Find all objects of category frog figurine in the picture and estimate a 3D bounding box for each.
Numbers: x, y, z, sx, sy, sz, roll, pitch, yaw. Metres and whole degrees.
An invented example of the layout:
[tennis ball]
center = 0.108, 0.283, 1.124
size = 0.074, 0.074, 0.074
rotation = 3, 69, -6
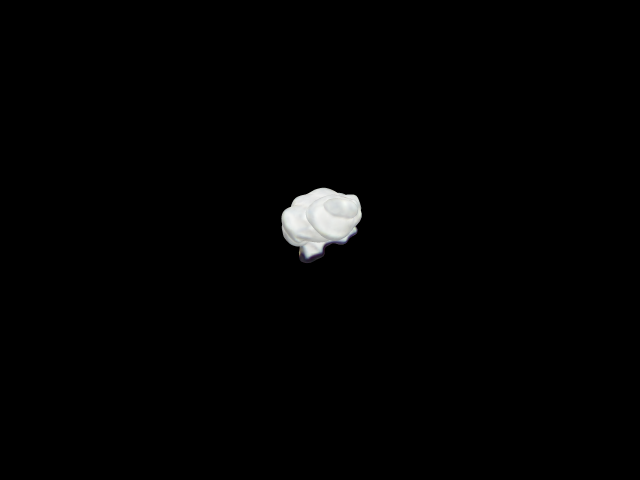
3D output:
[frog figurine]
center = 0.003, -0.043, 0.850
size = 0.137, 0.125, 0.156
rotation = -11, -22, -4
